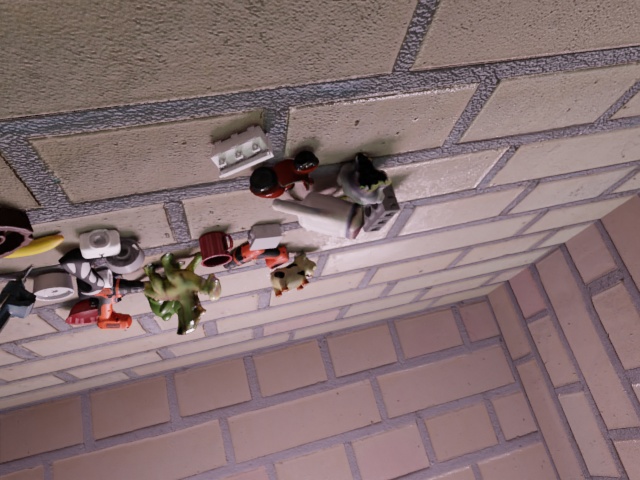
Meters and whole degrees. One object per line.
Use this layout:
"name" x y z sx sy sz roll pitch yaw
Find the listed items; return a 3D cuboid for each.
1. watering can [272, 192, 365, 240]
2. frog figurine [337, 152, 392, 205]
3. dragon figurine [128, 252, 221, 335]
"watering can" 0.004 -0.068 1.351 0.225 0.103 0.348 15 -174 9
"frog figurine" 0.108 -0.144 1.375 0.137 0.124 0.157 23 161 -6
"dragon figurine" -0.458 0.182 1.622 0.406 0.246 0.122 -30 159 27
